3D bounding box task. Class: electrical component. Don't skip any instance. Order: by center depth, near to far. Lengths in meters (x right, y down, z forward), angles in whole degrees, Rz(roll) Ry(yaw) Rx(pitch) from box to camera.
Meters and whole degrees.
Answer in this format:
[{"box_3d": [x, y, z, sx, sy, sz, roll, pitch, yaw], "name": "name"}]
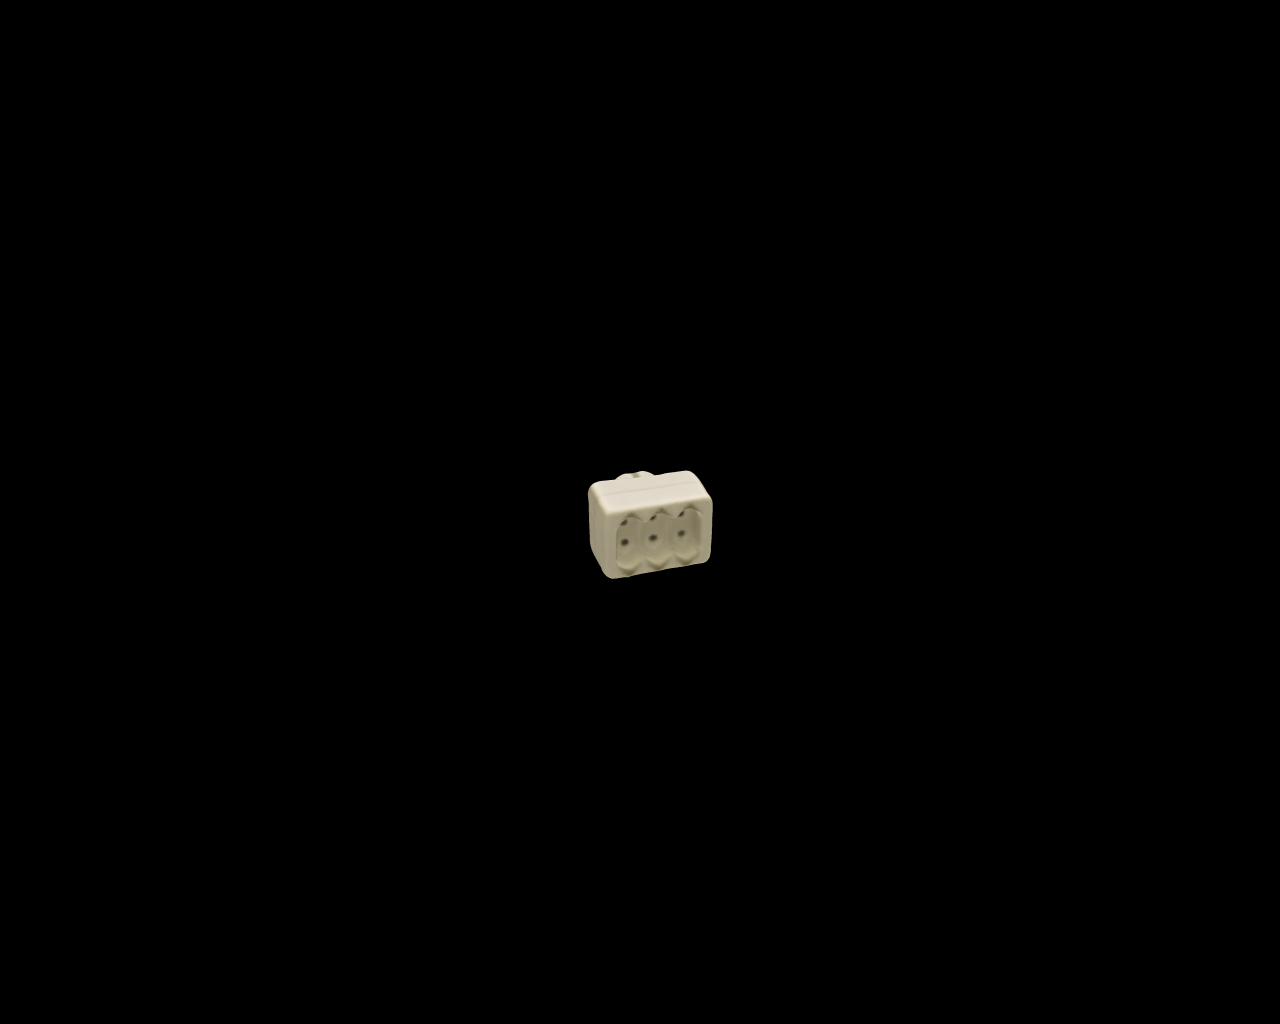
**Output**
[{"box_3d": [0.001, -0.003, 0.650, 0.066, 0.047, 0.077, -8, 32, -14], "name": "electrical component"}]
